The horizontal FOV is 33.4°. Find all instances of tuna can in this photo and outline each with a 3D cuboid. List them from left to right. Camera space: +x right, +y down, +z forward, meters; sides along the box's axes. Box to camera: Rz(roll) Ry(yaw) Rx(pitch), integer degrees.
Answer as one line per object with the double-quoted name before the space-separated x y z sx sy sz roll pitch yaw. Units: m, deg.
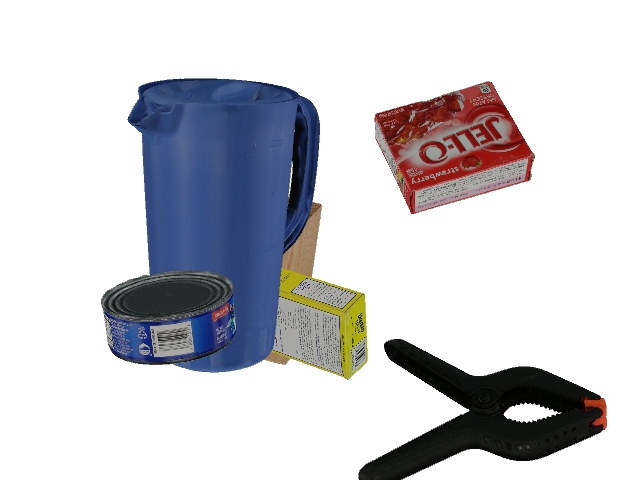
"tuna can" -0.098 0.049 0.696 0.086 0.034 0.086 -4 18 1

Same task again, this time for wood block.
"wood block" -0.064 0.050 1.450 0.090 0.206 0.090 12 21 10

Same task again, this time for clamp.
"clamp" 0.136 0.155 0.920 0.210 0.036 0.164 3 42 21

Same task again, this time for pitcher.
"pitcher" -0.081 -0.017 0.926 0.149 0.243 0.145 3 18 2

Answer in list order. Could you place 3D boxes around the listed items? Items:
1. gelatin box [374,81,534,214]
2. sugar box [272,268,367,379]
"gelatin box" 0.090 -0.064 0.724 0.089 0.073 0.030 -16 -35 -7
"sugar box" -0.034 0.080 1.158 0.176 0.093 0.048 19 38 31
